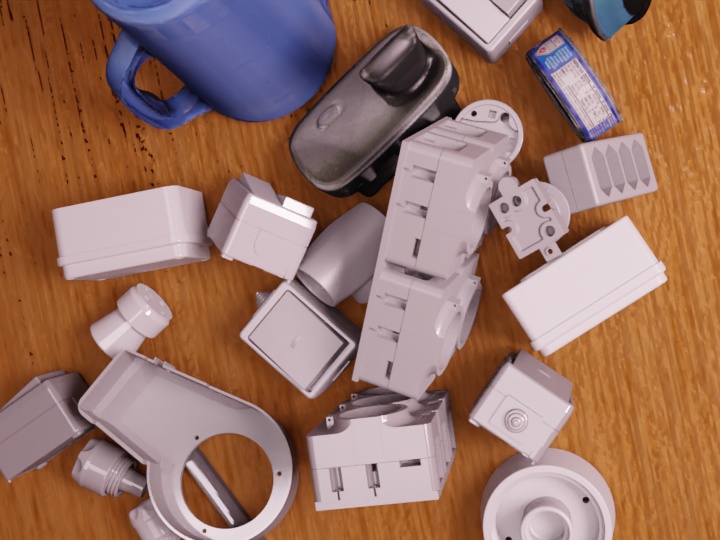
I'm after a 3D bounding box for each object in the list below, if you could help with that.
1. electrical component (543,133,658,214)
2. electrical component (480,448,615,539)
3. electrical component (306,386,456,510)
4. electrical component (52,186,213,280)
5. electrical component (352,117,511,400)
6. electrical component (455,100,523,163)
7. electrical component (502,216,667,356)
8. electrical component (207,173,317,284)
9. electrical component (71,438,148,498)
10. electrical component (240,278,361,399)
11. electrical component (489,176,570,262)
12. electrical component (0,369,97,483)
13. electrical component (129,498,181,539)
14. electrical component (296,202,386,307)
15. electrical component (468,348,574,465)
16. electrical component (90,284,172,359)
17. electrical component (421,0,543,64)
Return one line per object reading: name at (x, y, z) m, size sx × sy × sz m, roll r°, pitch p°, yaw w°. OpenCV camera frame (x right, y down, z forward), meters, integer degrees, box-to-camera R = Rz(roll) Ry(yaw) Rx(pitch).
electrical component at (0.171, -0.069, 0.831) m, size 0.076 × 0.083 × 0.047 m, roll -16°, pitch 89°, yaw 48°
electrical component at (0.147, 0.198, 0.844) m, size 0.108 × 0.060 × 0.108 m, roll 0°, pitch 91°, yaw 10°
electrical component at (0.020, 0.129, 0.819) m, size 0.089 × 0.150 × 0.061 m, roll -8°, pitch 92°, yaw 10°
electrical component at (-0.187, -0.029, 0.888) m, size 0.113 × 0.078 × 0.057 m, roll -10°, pitch 87°, yaw 10°
electrical component at (0.057, -0.009, 0.802) m, size 0.060 × 0.105 × 0.186 m, roll 18°, pitch 112°, yaw 16°
electrical component at (0.102, -0.104, 0.850) m, size 0.055 × 0.047 × 0.055 m, roll 0°, pitch 92°, yaw 10°
electrical component at (0.169, 0.012, 0.811) m, size 0.109 × 0.109 × 0.056 m, roll -34°, pitch 83°, yaw 9°
electrical component at (-0.080, -0.038, 0.864) m, size 0.062 × 0.096 × 0.061 m, roll 22°, pitch 96°, yaw -21°
electrical component at (-0.209, 0.173, 0.915) m, size 0.062 × 0.043 × 0.043 m, roll 24°, pitch 96°, yaw 7°
electrical component at (-0.051, 0.051, 0.875) m, size 0.096 × 0.061 × 0.061 m, roll 41°, pitch 98°, yaw 6°
electrical component at (0.125, -0.039, 0.774) m, size 0.048 × 0.055 × 0.066 m, roll -31°, pitch 87°, yaw 20°
electrical component at (-0.277, 0.133, 0.916) m, size 0.096 × 0.062 × 0.061 m, roll -34°, pitch 86°, yaw 9°
electrical component at (-0.169, 0.224, 0.914) m, size 0.035 × 0.035 × 0.061 m, roll -32°, pitch 89°, yaw 9°
electrical component at (0.000, 0.000, 0.869) m, size 0.077 × 0.043 × 0.079 m, roll -46°, pitch 117°, yaw -15°
electrical component at (0.127, 0.102, 0.827) m, size 0.062 × 0.096 × 0.061 m, roll 34°, pitch 96°, yaw 8°
electrical component at (-0.193, 0.045, 0.908) m, size 0.055 × 0.045 × 0.045 m, roll -42°, pitch 85°, yaw 8°
electrical component at (0.089, -0.218, 0.842) m, size 0.096 × 0.061 × 0.061 m, roll 43°, pitch 98°, yaw 6°
